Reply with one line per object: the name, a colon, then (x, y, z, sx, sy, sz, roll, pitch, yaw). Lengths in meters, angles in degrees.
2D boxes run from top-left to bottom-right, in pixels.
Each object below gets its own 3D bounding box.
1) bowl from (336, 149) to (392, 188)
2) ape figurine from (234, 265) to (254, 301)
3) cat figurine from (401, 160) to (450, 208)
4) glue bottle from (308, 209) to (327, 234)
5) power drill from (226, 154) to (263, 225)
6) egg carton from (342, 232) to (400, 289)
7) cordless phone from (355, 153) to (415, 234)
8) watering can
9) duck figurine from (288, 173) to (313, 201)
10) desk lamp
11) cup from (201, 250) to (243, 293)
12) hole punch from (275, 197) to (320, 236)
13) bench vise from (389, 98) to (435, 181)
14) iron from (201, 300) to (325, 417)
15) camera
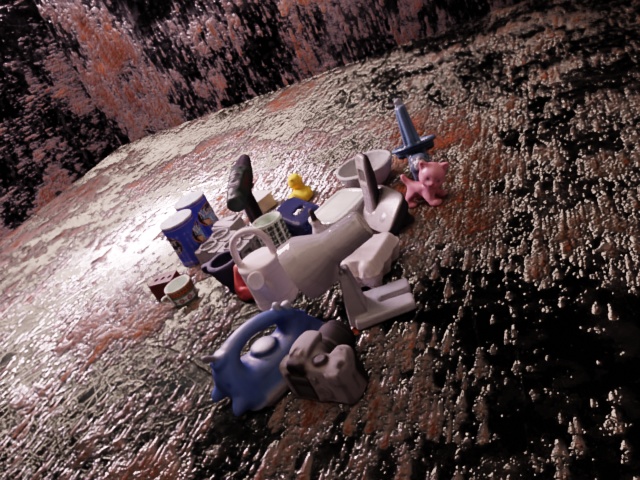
bowl: (0.134, -0.187, 1.628, 0.167, 0.075, 0.167, -20, 26, 11)
ape figurine: (-0.176, 0.095, 1.362, 0.076, 0.092, 0.078, -5, 33, 36)
cat figurine: (0.256, -0.145, 1.393, 0.127, 0.118, 0.067, -5, 33, 37)
glue bottle: (0.012, 0.005, 1.270, 0.037, 0.173, 0.078, -25, 26, 2)
power drill: (-0.199, -0.117, 1.643, 0.075, 0.209, 0.229, -18, 27, 15)
egg carton: (0.107, 0.042, 1.233, 0.107, 0.069, 0.150, -6, 32, 35)
cordless phone: (0.138, -0.113, 1.362, 0.094, 0.185, 0.147, -33, 27, -15)
watering can: (-0.128, 0.060, 1.267, 0.101, 0.194, 0.172, -32, 27, -12)
duck figurine: (-0.071, -0.160, 1.748, 0.077, 0.086, 0.104, -14, 28, 23)
desk lamp: (0.049, 0.060, 1.088, 0.203, 0.214, 0.118, -22, 26, 8)
cup: (-0.232, 0.087, 1.424, 0.117, 0.095, 0.092, -13, 29, 24)
hole punch: (-0.054, -0.063, 1.549, 0.100, 0.091, 0.109, -2, 35, 40)
bench vise: (0.251, -0.256, 1.485, 0.121, 0.220, 0.207, -28, 26, -3)
iron: (-0.099, 0.192, 1.056, 0.259, 0.142, 0.118, -41, 30, -29)
camera: (0.015, 0.198, 0.991, 0.142, 0.101, 0.137, -3, 34, 38)
